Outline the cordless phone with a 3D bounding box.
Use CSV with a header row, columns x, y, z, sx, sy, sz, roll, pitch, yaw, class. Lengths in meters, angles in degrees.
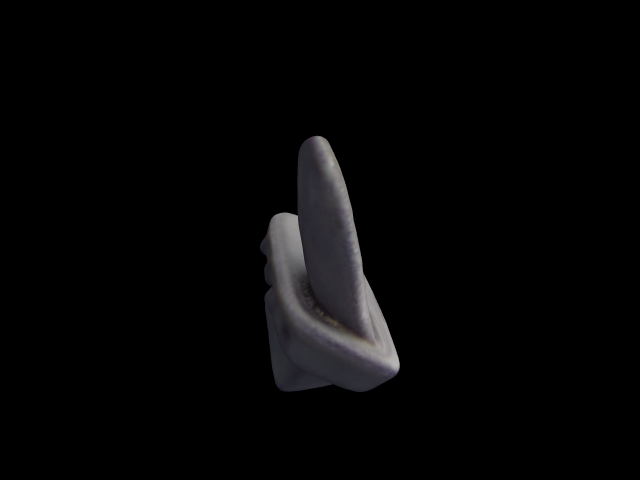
x,y,z,sx,sy,sz,roll,pitch,yaw,class
0.004,0.001,0.400,0.094,0.185,0.147,-8,35,-11,cordless phone
